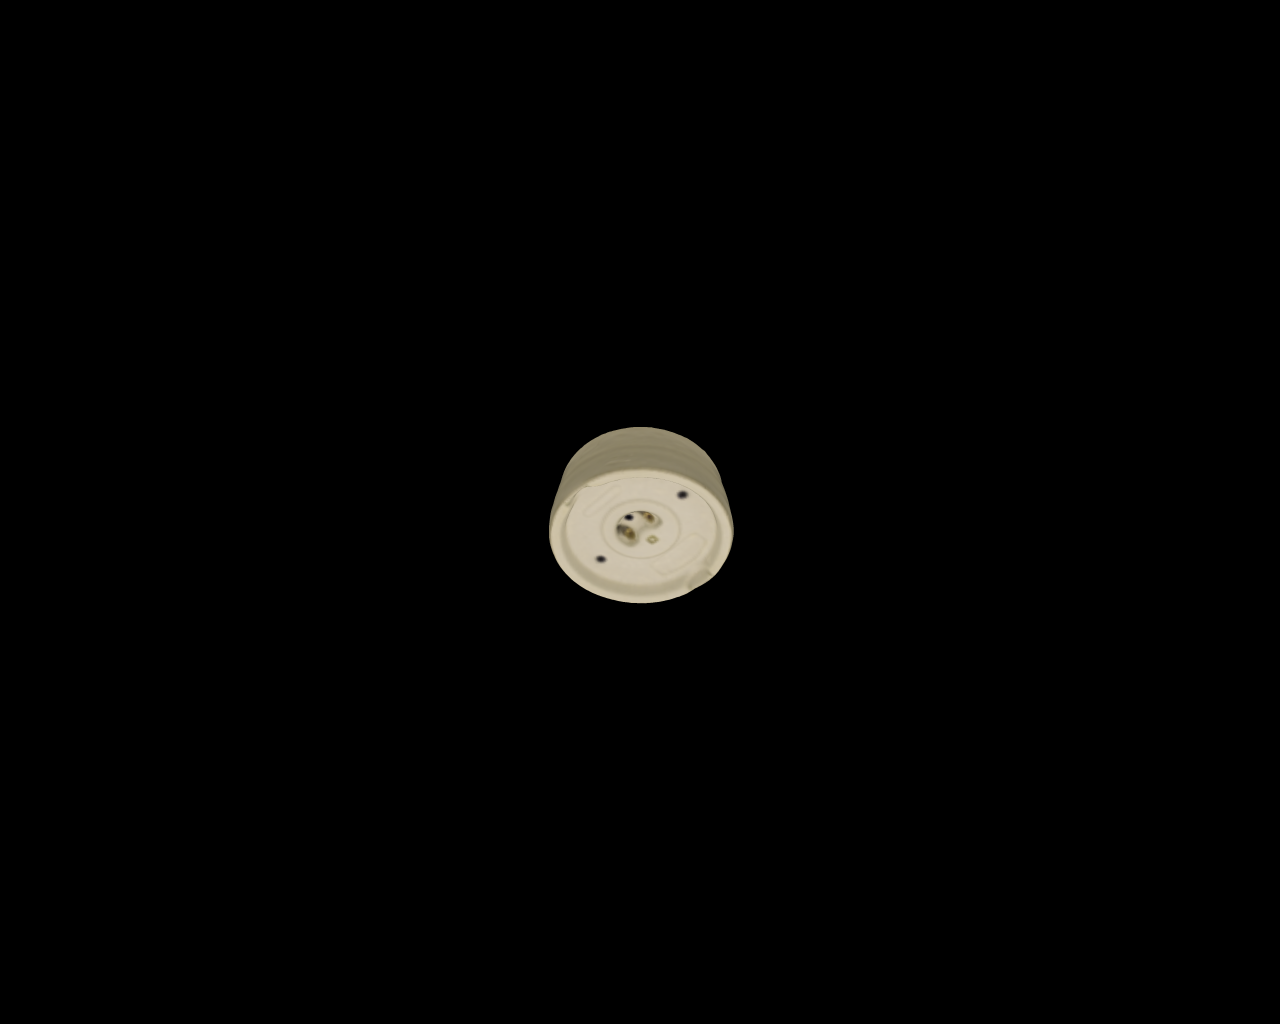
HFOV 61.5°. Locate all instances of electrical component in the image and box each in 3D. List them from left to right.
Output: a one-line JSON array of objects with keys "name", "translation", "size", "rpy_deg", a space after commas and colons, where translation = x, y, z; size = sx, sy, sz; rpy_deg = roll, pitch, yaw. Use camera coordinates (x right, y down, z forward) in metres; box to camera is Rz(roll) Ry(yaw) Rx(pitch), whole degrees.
[{"name": "electrical component", "translation": [0.001, -0.003, 0.650], "size": [0.108, 0.108, 0.060], "rpy_deg": [0, 41, 0]}]
